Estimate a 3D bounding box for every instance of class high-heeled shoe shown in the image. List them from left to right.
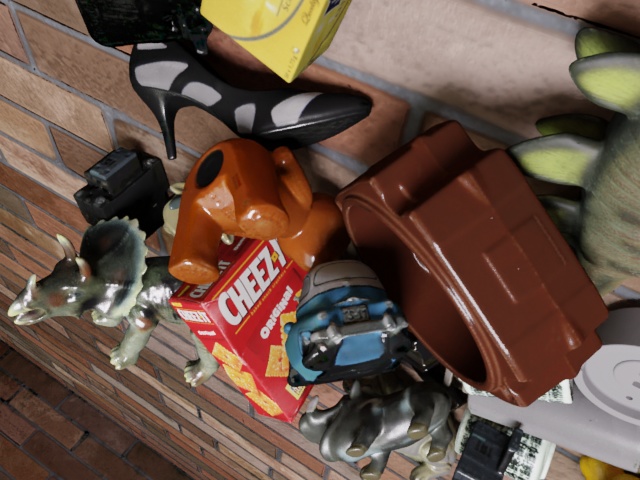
[{"bbox_3d":[-0.075,-0.159,0.518,0.249,0.086,0.145,-6,89,19],"label":"high-heeled shoe"}]

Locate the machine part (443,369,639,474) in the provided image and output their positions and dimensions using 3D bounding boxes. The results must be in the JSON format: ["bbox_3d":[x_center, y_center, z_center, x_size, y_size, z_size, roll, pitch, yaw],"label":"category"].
[{"bbox_3d":[0.247,0.172,0.561,0.244,0.079,0.079,13,138,34],"label":"machine part"}]

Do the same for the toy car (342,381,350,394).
[{"bbox_3d":[-0.013,0.188,0.840,0.202,0.053,0.089,10,133,36],"label":"toy car"}]

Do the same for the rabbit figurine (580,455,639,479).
[{"bbox_3d":[0.308,0.292,0.546,0.122,0.162,0.173,21,161,36],"label":"rabbit figurine"}]

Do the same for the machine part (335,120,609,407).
[{"bbox_3d":[0.103,0.020,0.427,0.201,0.087,0.201,55,173,-4],"label":"machine part"}]

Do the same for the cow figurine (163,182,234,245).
[{"bbox_3d":[-0.127,-0.044,0.615,0.085,0.127,0.195,46,147,-15],"label":"cow figurine"}]

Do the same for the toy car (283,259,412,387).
[{"bbox_3d":[0.017,0.070,0.480,0.109,0.103,0.161,-9,157,-7],"label":"toy car"}]

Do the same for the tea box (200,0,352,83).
[{"bbox_3d":[-0.016,-0.209,0.378,0.098,0.068,0.169,37,146,2],"label":"tea box"}]

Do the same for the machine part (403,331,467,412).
[{"bbox_3d":[0.136,0.161,0.670,0.138,0.039,0.084,53,161,-24],"label":"machine part"}]

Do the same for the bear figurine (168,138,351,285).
[{"bbox_3d":[-0.034,-0.007,0.510,0.120,0.132,0.195,-31,137,24],"label":"bear figurine"}]

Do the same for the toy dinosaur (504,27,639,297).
[{"bbox_3d":[0.222,-0.028,0.344,0.199,0.105,0.470,34,151,20],"label":"toy dinosaur"}]

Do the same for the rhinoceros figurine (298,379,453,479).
[{"bbox_3d":[0.060,0.212,0.631,0.190,0.112,0.073,-21,127,24],"label":"rhinoceros figurine"}]

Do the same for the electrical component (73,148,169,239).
[{"bbox_3d":[-0.265,-0.057,0.735,0.058,0.115,0.134,21,143,21],"label":"electrical component"}]

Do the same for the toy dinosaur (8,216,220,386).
[{"bbox_3d":[-0.172,0.084,0.711,0.405,0.131,0.192,13,125,-24],"label":"toy dinosaur"}]

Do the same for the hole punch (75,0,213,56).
[{"bbox_3d":[-0.149,-0.239,0.467,0.116,0.092,0.142,-2,133,4],"label":"hole punch"}]

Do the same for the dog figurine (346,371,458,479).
[{"bbox_3d":[0.117,0.218,0.731,0.172,0.121,0.190,-7,110,-6],"label":"dog figurine"}]

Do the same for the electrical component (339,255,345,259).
[{"bbox_3d":[-0.001,-0.002,0.638,0.063,0.021,0.093,10,136,35],"label":"electrical component"}]

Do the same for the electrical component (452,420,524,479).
[{"bbox_3d":[0.176,0.238,0.576,0.048,0.075,0.119,22,136,22],"label":"electrical component"}]
